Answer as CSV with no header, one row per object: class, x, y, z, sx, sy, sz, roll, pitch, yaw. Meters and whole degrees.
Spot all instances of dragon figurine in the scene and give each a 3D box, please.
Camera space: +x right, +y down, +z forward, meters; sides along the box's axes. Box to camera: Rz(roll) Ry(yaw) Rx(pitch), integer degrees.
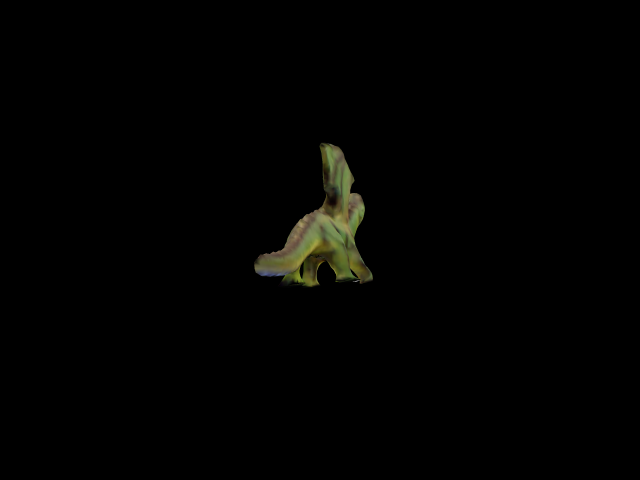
dragon figurine,0.003,-0.043,0.850,0.122,0.245,0.407,-4,-10,19
